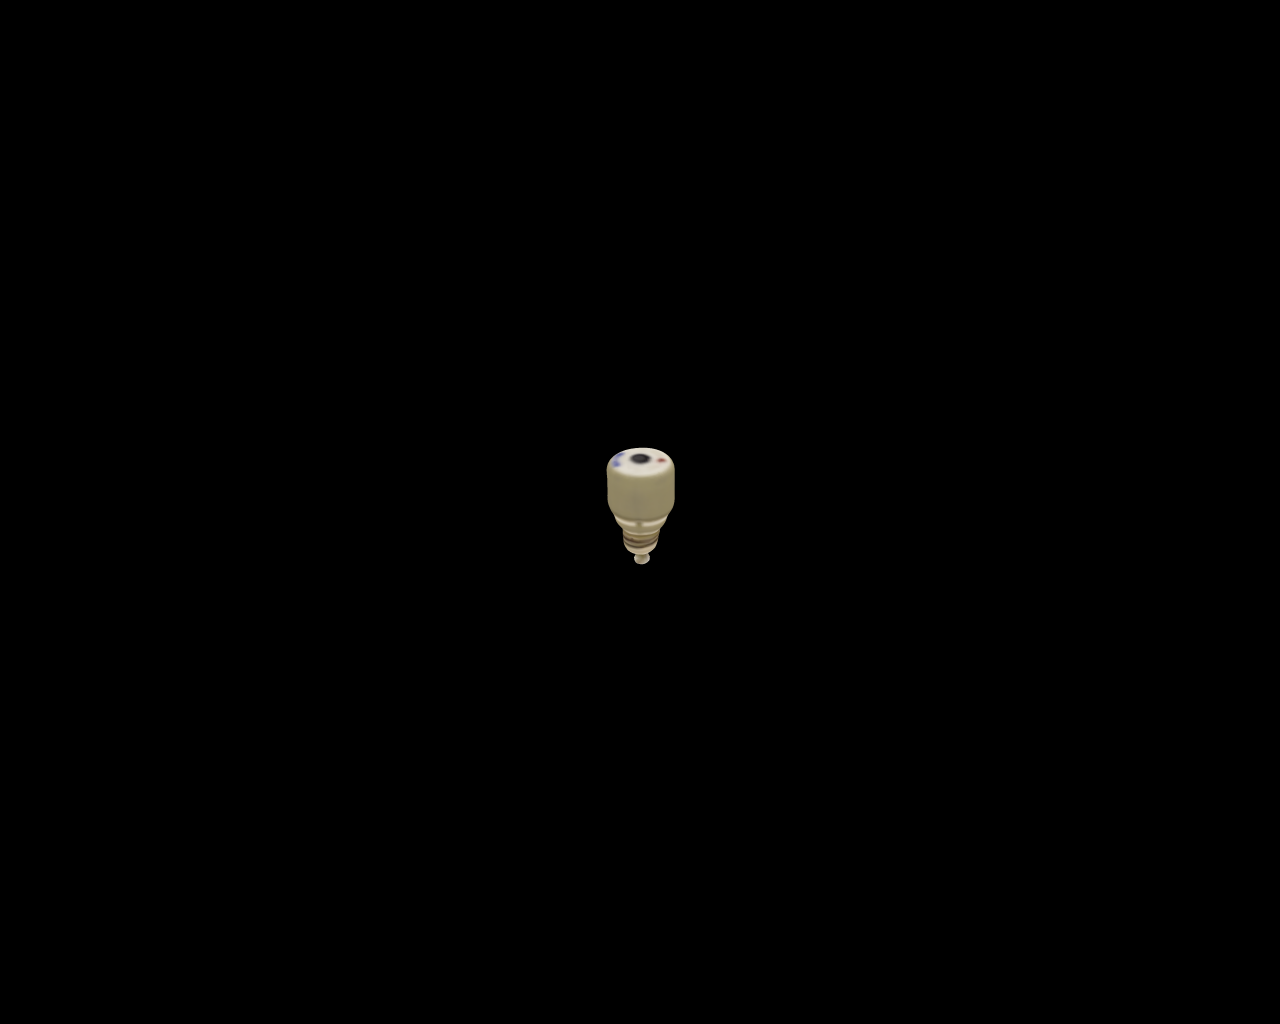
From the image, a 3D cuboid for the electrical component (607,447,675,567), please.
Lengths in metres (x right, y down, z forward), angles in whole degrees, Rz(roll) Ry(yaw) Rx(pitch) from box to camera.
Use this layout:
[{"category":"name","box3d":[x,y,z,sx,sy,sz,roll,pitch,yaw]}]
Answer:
[{"category":"electrical component","box3d":[0.001,-0.003,0.650,0.040,0.078,0.040,0,31,0]}]
